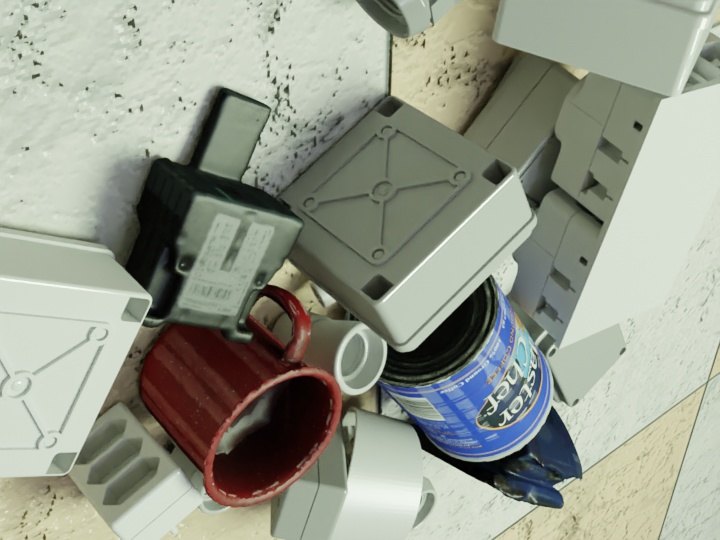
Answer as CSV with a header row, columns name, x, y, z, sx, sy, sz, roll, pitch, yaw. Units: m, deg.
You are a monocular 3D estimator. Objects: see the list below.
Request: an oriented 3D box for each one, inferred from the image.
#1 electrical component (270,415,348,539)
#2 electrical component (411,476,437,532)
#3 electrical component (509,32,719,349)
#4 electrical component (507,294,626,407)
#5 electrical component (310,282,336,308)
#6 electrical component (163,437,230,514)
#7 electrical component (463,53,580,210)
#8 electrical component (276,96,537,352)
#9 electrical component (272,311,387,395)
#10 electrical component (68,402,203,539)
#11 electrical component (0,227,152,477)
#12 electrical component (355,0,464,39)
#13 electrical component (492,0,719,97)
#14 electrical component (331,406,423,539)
name,x,y,z,sx,sy,sz,roll,pitch,yaw
electrical component,-0.052,0.126,0.690,0.076,0.083,0.047,13,116,-11
electrical component,0.025,0.166,0.813,0.048,0.055,0.066,17,107,-52
electrical component,0.168,-0.051,0.675,0.105,0.060,0.186,-18,138,-33
electrical component,0.162,0.050,0.859,0.078,0.057,0.113,-46,144,-8
electrical component,0.000,0.000,0.656,0.062,0.048,0.048,-31,140,-12
electrical component,-0.093,0.118,0.653,0.040,0.046,0.040,-28,138,-29
electrical component,0.108,-0.084,0.690,0.096,0.061,0.062,-52,145,12
electrical component,0.021,-0.028,0.599,0.109,0.109,0.056,-44,141,-11
electrical component,-0.022,0.046,0.651,0.044,0.065,0.044,-16,112,-44
electrical component,-0.124,0.126,0.611,0.047,0.066,0.076,-40,142,-16
electrical component,-0.169,0.038,0.494,0.109,0.056,0.108,11,112,-51
electrical component,0.027,-0.154,0.538,0.057,0.058,0.078,-45,161,-7
electrical component,0.142,-0.153,0.595,0.108,0.109,0.056,-52,157,-49
electrical component,0.000,0.144,0.735,0.064,0.099,0.099,12,114,-21
